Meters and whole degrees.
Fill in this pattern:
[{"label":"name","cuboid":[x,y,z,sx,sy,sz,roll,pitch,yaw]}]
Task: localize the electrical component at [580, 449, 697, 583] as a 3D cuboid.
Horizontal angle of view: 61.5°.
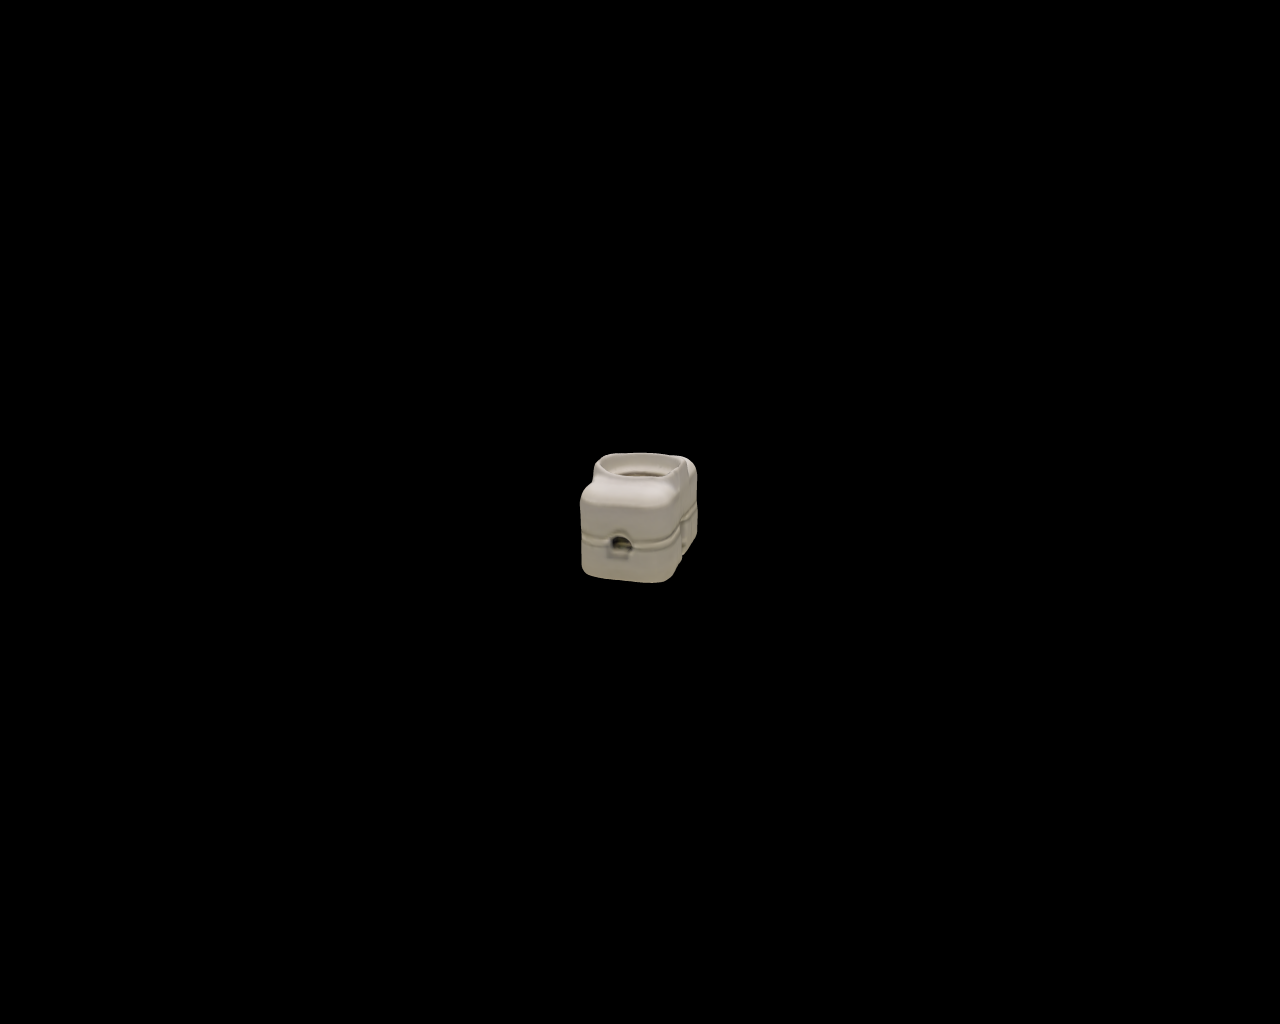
[{"label":"electrical component","cuboid":[0.001,-0.003,0.650,0.054,0.059,0.095,5,19,15]}]
